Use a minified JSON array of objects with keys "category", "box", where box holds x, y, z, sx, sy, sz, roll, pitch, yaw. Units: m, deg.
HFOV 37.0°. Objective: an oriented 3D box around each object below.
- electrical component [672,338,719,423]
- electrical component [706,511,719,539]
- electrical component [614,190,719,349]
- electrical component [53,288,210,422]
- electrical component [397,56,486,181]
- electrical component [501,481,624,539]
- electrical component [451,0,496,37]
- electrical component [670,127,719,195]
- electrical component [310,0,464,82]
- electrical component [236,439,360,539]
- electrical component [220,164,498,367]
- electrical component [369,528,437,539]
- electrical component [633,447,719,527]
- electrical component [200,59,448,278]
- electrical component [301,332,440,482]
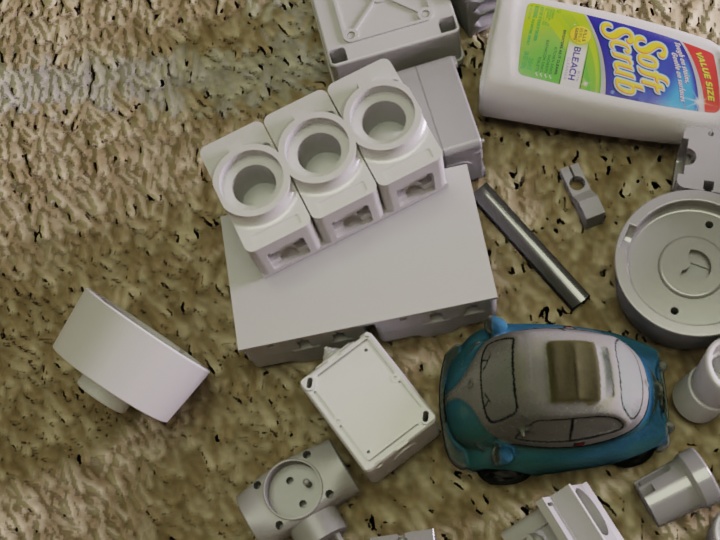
[{"category":"electrical component","box":[0.242,0.078,0.733,0.044,0.065,0.044,5,61,-9]},{"category":"electrical component","box":[0.249,0.176,0.706,0.040,0.046,0.040,-3,69,7]},{"category":"electrical component","box":[0.234,0.004,0.765,0.108,0.060,0.108,-3,69,7]},{"category":"electrical component","box":[-0.170,0.068,0.776,0.108,0.108,0.060,32,83,18]},{"category":"electrical component","box":[0.055,-0.116,0.835,0.061,0.061,0.096,-16,68,2]},{"category":"electrical component","box":[0.150,0.207,0.698,0.063,0.079,0.121,-38,67,17]},{"category":"electrical component","box":[0.090,-0.245,0.876,0.047,0.065,0.076,-28,68,-3]},{"category":"electrical component","box":[0.277,-0.065,0.788,0.089,0.055,0.050,10,71,11]},{"category":"electrical component","box":[0.018,-0.209,0.878,0.109,0.056,0.108,-16,68,2]},{"category":"electrical component","box":[-0.034,0.171,0.749,0.077,0.044,0.079,-31,69,-5]},{"category":"electrical component","box":[0.000,0.000,0.800,0.186,0.060,0.105,-12,68,4]},{"category":"electrical component","box":[0.033,0.209,0.725,0.066,0.048,0.055,-9,61,5]},{"category":"electrical component","box":[0.214,0.148,0.726,0.046,0.040,0.040,-28,68,3]},{"category":"electrical component","box":[-0.025,-0.074,0.762,0.150,0.061,0.089,-27,69,-2]},{"category":"electrical component","box":[0.005,0.094,0.763,0.062,0.061,0.096,-37,69,-7]}]
